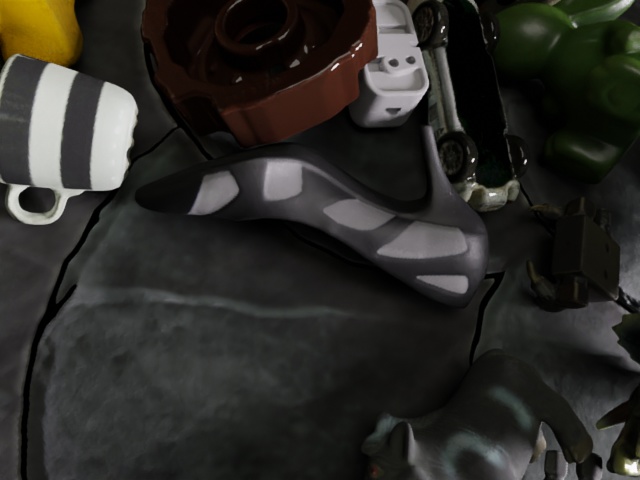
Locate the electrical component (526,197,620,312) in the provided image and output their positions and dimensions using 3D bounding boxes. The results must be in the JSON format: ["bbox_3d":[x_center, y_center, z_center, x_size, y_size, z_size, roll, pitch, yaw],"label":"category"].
[{"bbox_3d":[0.208,0.012,0.443,0.078,0.045,0.102,25,66,-34],"label":"electrical component"}]

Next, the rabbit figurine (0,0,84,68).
[{"bbox_3d":[-0.269,-0.191,0.366,0.173,0.162,0.122,1,81,6],"label":"rabbit figurine"}]

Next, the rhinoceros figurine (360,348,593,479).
[{"bbox_3d":[0.084,0.148,0.345,0.190,0.073,0.112,-37,83,-22],"label":"rhinoceros figurine"}]

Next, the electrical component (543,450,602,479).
[{"bbox_3d":[0.162,0.187,0.353,0.021,0.063,0.094,19,68,-6],"label":"electrical component"}]

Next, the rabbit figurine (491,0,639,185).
[{"bbox_3d":[0.226,-0.164,0.474,0.170,0.121,0.159,38,73,19],"label":"rabbit figurine"}]

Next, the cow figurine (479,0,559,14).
[{"bbox_3d":[0.186,-0.262,0.494,0.195,0.127,0.085,-1,68,-16],"label":"cow figurine"}]

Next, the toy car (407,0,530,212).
[{"bbox_3d":[0.121,-0.121,0.455,0.073,0.056,0.201,-4,80,-28],"label":"toy car"}]

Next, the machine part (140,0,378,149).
[{"bbox_3d":[-0.044,-0.152,0.403,0.179,0.056,0.179,-5,64,11],"label":"machine part"}]

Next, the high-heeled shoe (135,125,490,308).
[{"bbox_3d":[-0.001,-0.001,0.402,0.249,0.086,0.145,-9,105,3],"label":"high-heeled shoe"}]

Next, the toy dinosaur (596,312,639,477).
[{"bbox_3d":[0.302,-0.004,0.406,0.131,0.192,0.405,20,57,6],"label":"toy dinosaur"}]
